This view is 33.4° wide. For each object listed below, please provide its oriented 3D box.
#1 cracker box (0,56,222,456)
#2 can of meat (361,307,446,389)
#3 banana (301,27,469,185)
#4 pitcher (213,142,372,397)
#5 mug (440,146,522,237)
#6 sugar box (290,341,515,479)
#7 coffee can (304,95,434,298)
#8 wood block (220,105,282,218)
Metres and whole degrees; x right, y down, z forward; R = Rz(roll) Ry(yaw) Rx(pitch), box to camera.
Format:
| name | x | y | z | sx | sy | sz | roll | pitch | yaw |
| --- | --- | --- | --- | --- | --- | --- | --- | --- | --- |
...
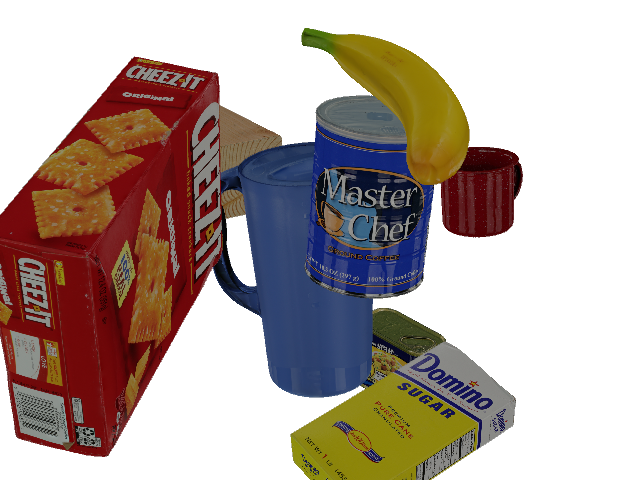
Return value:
| name | x | y | z | sx | sy | sz | roll | pitch | yaw |
| --- | --- | --- | --- | --- | --- | --- | --- | --- | --- |
| cracker box | -0.126 | 0.005 | 0.686 | 0.072 | 0.164 | 0.213 | 12 | 38 | 10 |
| can of meat | 0.090 | 0.139 | 1.233 | 0.102 | 0.084 | 0.057 | 27 | 32 | 37 |
| banana | 0.051 | -0.084 | 0.656 | 0.069 | 0.037 | 0.198 | -10 | 34 | -18 |
| pitcher | -0.018 | 0.030 | 1.072 | 0.144 | 0.243 | 0.149 | -21 | 28 | -36 |
| mug | 0.188 | -0.058 | 1.222 | 0.117 | 0.081 | 0.093 | -21 | 27 | -36 |
| sugar box | 0.072 | 0.162 | 0.915 | 0.176 | 0.048 | 0.093 | -30 | 48 | -23 |
| coffee can | 0.042 | -0.037 | 0.880 | 0.103 | 0.140 | 0.103 | 4 | 24 | -2 |
| wood block | -0.139 | -0.105 | 1.275 | 0.090 | 0.090 | 0.206 | -13 | 28 | -33 |
